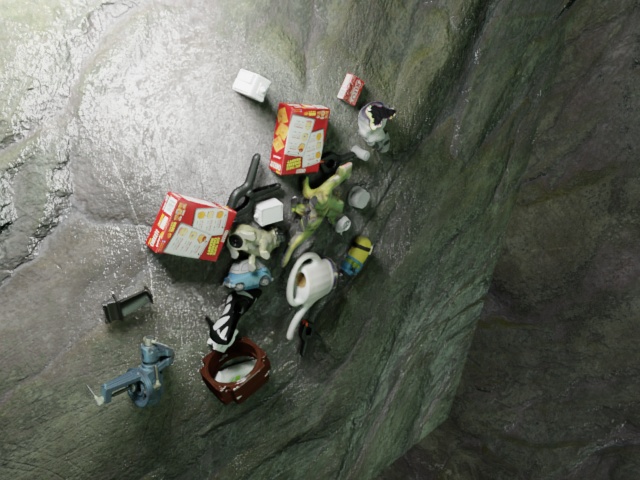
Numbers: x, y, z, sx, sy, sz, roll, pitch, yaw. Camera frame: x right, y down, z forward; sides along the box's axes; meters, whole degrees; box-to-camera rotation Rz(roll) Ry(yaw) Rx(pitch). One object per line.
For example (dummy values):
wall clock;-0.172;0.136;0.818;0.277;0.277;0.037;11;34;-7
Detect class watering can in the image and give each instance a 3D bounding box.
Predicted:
watering can;-0.041;0.196;1.935;0.226;0.105;0.342;-14;120;-43

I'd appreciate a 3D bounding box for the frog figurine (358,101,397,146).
frog figurine;0.191;-0.418;1.847;0.139;0.123;0.157;-58;179;-16

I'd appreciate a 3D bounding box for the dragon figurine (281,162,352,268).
dragon figurine;0.005;-0.091;1.801;0.243;0.124;0.405;4;114;-49
